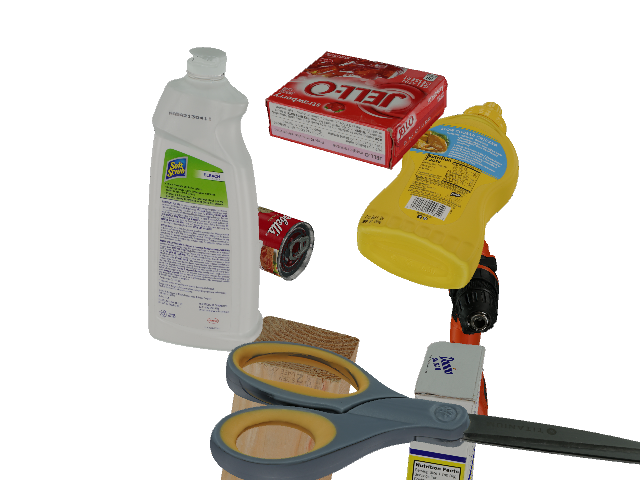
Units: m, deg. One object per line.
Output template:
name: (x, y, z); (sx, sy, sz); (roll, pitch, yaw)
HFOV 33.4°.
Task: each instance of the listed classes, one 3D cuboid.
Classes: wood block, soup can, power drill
wood block: (-0.033, 0.185, 0.957); (0.090, 0.206, 0.090); (14, 22, 8)
soup can: (-0.067, -0.003, 1.195); (0.102, 0.068, 0.068); (20, 10, 28)
power drill: (0.162, 0.106, 1.161); (0.057, 0.188, 0.184); (4, 25, 4)

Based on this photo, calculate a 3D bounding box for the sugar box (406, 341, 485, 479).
sugar box: (0.081, 0.166, 0.729); (0.048, 0.176, 0.093); (5, 17, 11)

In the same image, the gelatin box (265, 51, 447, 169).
gelatin box: (0.023, -0.083, 0.658); (0.089, 0.030, 0.073); (17, 41, 27)

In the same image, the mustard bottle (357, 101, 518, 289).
mustard bottle: (0.109, -0.050, 0.877); (0.096, 0.191, 0.058); (19, -38, 18)

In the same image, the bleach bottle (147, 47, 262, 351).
bleach bottle: (-0.092, -0.033, 0.890); (0.102, 0.251, 0.068); (7, 24, 3)

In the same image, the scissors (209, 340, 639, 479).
scissors: (0.040, 0.089, 0.461); (0.202, 0.016, 0.096); (15, 34, 23)
